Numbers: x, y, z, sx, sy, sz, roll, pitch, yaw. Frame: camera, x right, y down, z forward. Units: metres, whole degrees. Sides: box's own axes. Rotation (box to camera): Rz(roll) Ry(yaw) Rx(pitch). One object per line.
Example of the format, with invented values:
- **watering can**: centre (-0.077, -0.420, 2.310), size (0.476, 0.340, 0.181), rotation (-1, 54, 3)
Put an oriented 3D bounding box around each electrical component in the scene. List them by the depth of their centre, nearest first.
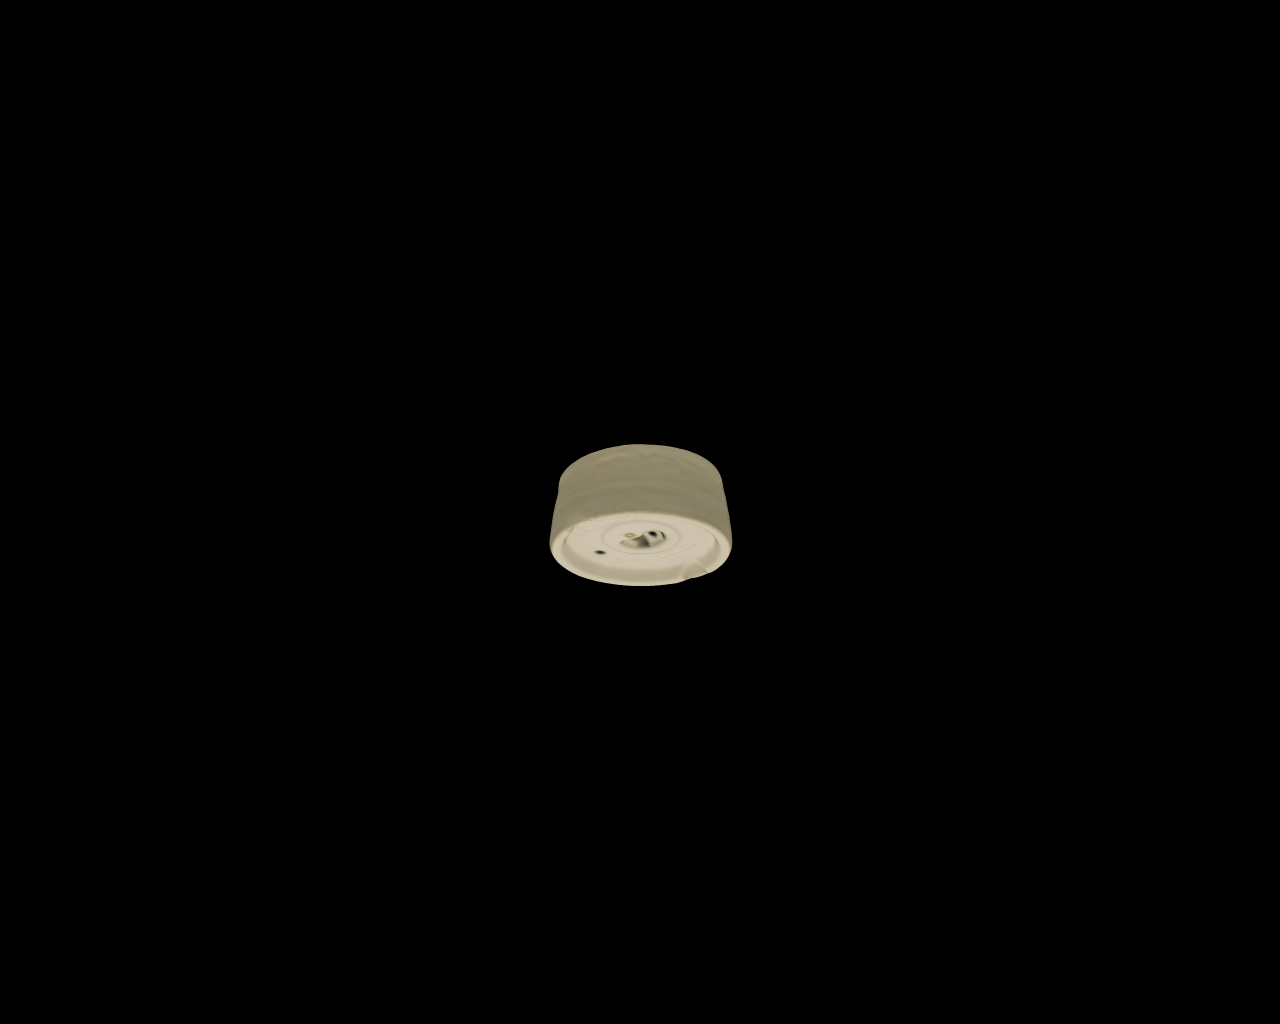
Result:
- **electrical component**: centre (0.001, -0.003, 0.650), size (0.108, 0.060, 0.108), rotation (0, -26, 0)
